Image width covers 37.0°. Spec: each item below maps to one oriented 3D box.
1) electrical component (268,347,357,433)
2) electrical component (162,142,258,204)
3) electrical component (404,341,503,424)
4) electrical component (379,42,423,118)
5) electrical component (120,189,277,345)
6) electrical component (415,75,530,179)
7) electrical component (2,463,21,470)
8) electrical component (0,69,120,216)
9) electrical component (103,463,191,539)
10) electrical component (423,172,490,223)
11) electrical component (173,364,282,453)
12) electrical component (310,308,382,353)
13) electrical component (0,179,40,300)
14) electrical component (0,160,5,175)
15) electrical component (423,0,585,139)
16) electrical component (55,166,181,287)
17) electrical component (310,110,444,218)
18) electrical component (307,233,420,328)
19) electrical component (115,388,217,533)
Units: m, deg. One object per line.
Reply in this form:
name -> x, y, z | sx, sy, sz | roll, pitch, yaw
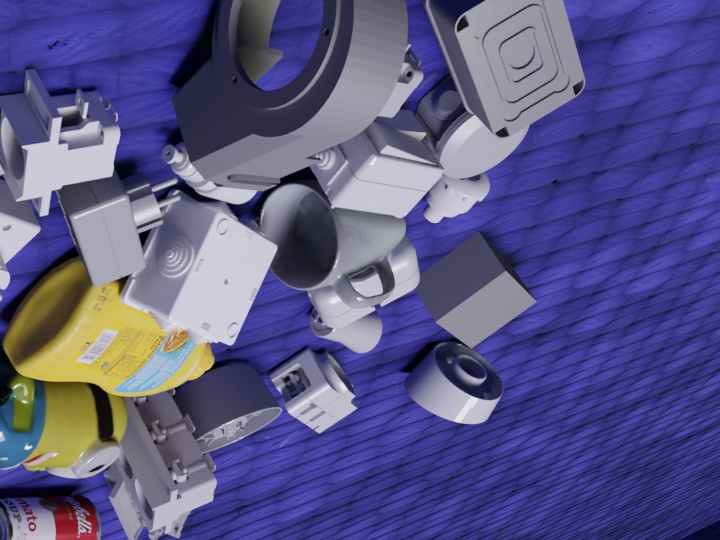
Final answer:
electrical component -> -0.042, 0.118, 1.070 | 0.056, 0.050, 0.089 | -34, 152, 4
electrical component -> -0.101, -0.070, 0.725 | 0.040, 0.040, 0.078 | -44, 149, 22
electrical component -> 0.105, 0.127, 1.185 | 0.099, 0.099, 0.064 | 0, 132, -45
electrical component -> 0.005, -0.132, 0.728 | 0.064, 0.042, 0.081 | 1, 139, -47
electrical component -> -0.113, 0.001, 0.777 | 0.100, 0.048, 0.099 | 33, 80, -59
electrical component -> 0.086, -0.113, 0.828 | 0.080, 0.051, 0.080 | -24, 151, -14
electrical component -> -0.278, 0.140, 0.888 | 0.046, 0.040, 0.040 | -8, 145, -46
electrical component -> -0.179, -0.076, 0.637 | 0.064, 0.042, 0.081 | -14, 148, -33
electrical component -> -0.199, 0.212, 1.038 | 0.121, 0.063, 0.078 | 92, 19, -57
electrical component -> 0.076, -0.064, 0.904 | 0.048, 0.048, 0.062 | -7, 150, -37
electrical component -> -0.126, 0.135, 0.999 | 0.099, 0.064, 0.099 | -24, 151, -14
electrical component -> -0.015, 0.050, 1.000 | 0.044, 0.044, 0.065 | -43, 145, 20
electrical component -> -0.238, -0.005, 0.657 | 0.083, 0.075, 0.047 | -40, 151, 15
electrical component -> -0.238, -0.043, 0.605 | 0.077, 0.043, 0.079 | -25, 108, -13
electrical component -> 0.097, -0.157, 0.732 | 0.078, 0.057, 0.113 | -31, 134, -1
electrical component -> -0.155, -0.041, 0.710 | 0.076, 0.047, 0.083 | -23, 151, -16
electrical component -> 0.007, -0.084, 0.786 | 0.096, 0.061, 0.061 | 5, 136, -47
electrical component -> 0.000, 0.000, 0.920 | 0.095, 0.053, 0.059 | -28, 152, -7
electrical component -> -0.175, 0.150, 0.917 | 0.063, 0.121, 0.078 | -19, 149, -27
